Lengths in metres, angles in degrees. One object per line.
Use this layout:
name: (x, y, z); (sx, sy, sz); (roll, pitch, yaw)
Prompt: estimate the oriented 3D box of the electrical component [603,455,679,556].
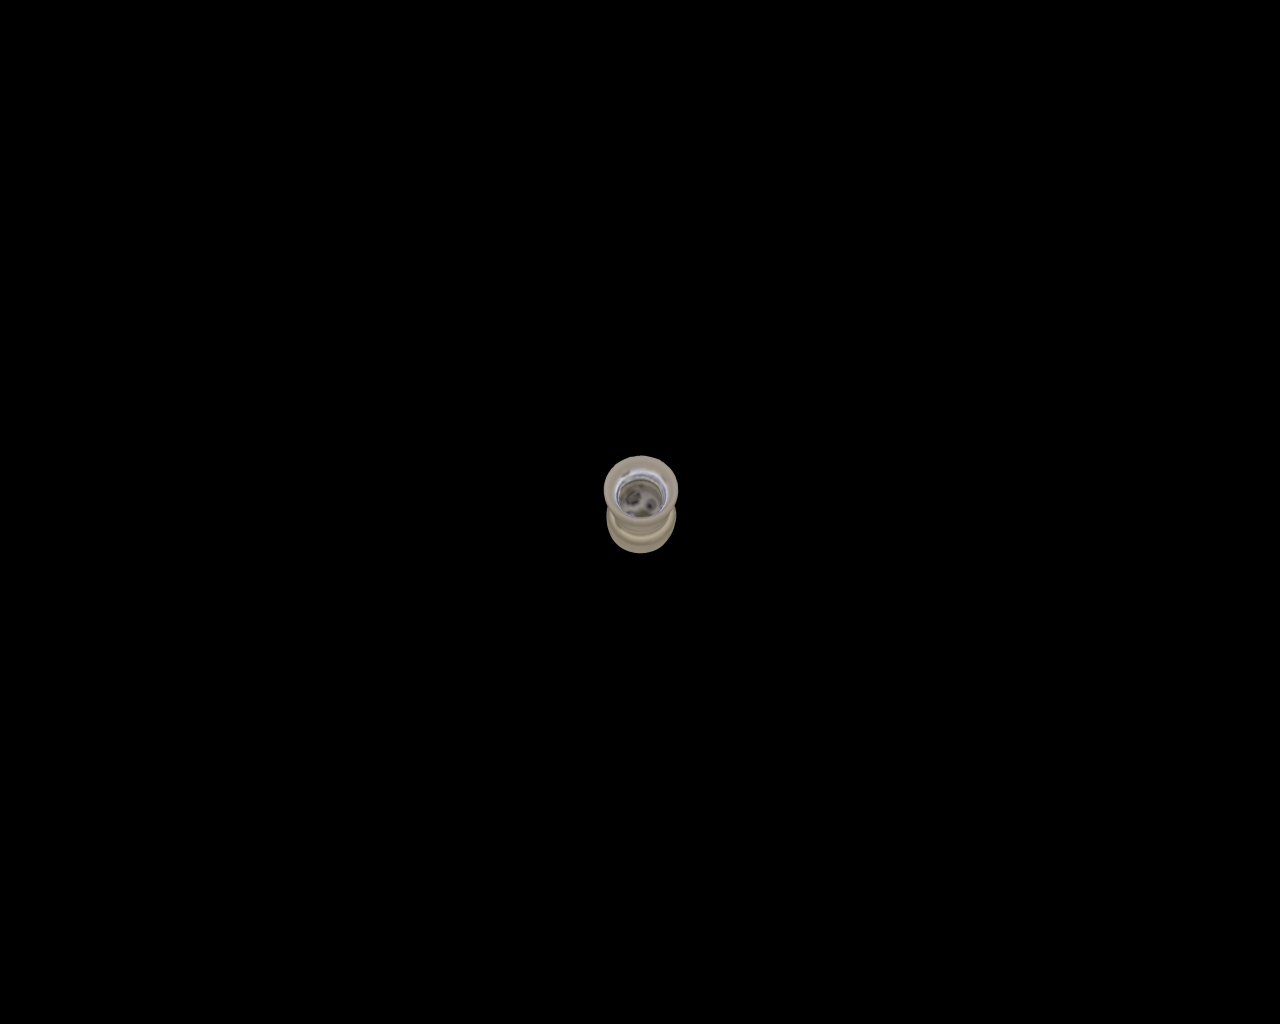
electrical component: (0.001, -0.003, 0.650); (0.045, 0.045, 0.055); (0, -25, 0)
